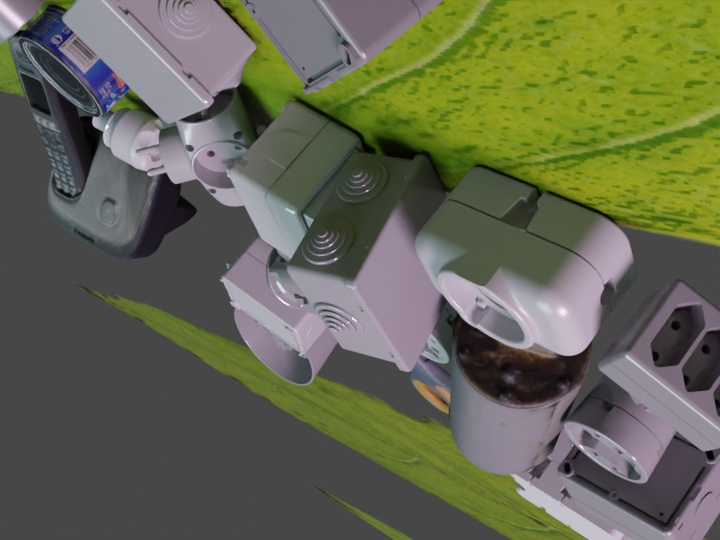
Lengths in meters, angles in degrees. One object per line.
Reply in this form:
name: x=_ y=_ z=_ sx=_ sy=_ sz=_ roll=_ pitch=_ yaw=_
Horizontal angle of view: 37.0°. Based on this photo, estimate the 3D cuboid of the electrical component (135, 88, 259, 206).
electrical component: x=-0.105 y=-0.078 z=0.697 sx=0.077 sy=0.079 sz=0.044 roll=68 pitch=-168 yaw=-48

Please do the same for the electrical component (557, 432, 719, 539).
electrical component: x=0.171 y=0.128 z=0.664 sx=0.096 sy=0.061 sz=0.061 roll=26 pitch=159 yaw=40

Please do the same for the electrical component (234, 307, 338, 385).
electrical component: x=-0.069 y=0.055 z=1.003 sx=0.099 sy=0.064 sz=0.099 roll=36 pitch=164 yaw=12

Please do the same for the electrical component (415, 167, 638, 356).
electrical component: x=0.077 y=-0.002 z=0.525 sx=0.095 sy=0.059 sz=0.053 roll=27 pitch=160 yaw=37

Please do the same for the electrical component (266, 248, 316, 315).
electrical component: x=-0.034 y=0.001 z=0.792 sx=0.078 sy=0.058 sz=0.057 roll=46 pitch=160 yaw=-22

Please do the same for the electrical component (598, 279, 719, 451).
electrical component: x=0.152 y=0.049 z=0.518 sx=0.066 sy=0.047 sz=0.076 roll=39 pitch=164 yaw=4

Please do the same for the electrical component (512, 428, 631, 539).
electrical component: x=0.161 y=0.151 z=0.762 sx=0.089 sy=0.055 sz=0.050 roll=29 pitch=161 yaw=33

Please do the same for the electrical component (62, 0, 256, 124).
electrical component: x=-0.115 y=-0.135 z=0.614 sx=0.099 sy=0.048 sz=0.100 roll=45 pitch=163 yaw=-19

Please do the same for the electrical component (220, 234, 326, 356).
electrical component: x=-0.068 y=0.014 z=0.894 sx=0.096 sy=0.061 sz=0.061 roll=35 pitch=164 yaw=16

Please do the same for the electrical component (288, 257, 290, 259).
electrical component: x=-0.032 y=-0.029 z=0.723 sx=0.040 sy=0.046 sz=0.040 roll=34 pitch=164 yaw=11

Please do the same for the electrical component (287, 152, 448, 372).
electrical component: x=0.012 y=-0.006 z=0.593 sx=0.048 sy=0.099 sz=0.099 roll=13 pitch=151 yaw=33

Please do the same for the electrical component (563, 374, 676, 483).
electrical component: x=0.153 y=0.086 z=0.617 sx=0.055 sy=0.047 sz=0.055 roll=36 pitch=164 yaw=12

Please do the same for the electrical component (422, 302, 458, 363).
electrical component: x=0.048 y=0.024 z=0.685 sx=0.055 sy=0.047 sz=0.055 roll=36 pitch=164 yaw=12

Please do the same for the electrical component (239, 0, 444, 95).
electrical component: x=-0.017 y=-0.126 z=0.408 sx=0.096 sy=0.061 sz=0.062 roll=52 pitch=162 yaw=-12

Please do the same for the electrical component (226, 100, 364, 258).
electrical component: x=-0.027 y=-0.043 z=0.645 sx=0.061 sy=0.061 sz=0.096 roll=32 pitch=163 yaw=25

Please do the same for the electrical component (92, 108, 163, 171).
electrical component: x=-0.181 y=-0.107 z=0.846 sx=0.062 sy=0.043 sz=0.043 roll=28 pitch=162 yaw=18

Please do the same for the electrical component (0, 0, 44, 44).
electrical component: x=-0.261 y=-0.197 z=0.773 sx=0.047 sy=0.055 sz=0.055 roll=45 pitch=164 yaw=-30

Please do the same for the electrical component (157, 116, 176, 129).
electrical component: x=-0.114 y=-0.097 z=0.737 sx=0.040 sy=0.040 sz=0.046 roll=25 pitch=153 yaw=43
